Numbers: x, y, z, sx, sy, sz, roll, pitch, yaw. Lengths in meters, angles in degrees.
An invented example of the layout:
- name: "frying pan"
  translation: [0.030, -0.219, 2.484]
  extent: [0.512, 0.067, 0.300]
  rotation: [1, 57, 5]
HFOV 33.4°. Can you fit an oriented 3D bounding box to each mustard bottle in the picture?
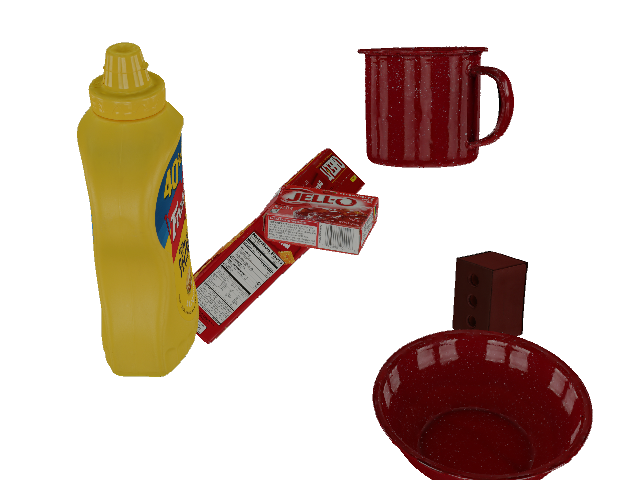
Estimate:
- name: "mustard bottle"
  translation: [-0.105, -0.021, 0.615]
  extent: [0.058, 0.192, 0.096]
  rotation: [2, 33, 3]

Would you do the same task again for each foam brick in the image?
- name: "foam brick"
  translation: [0.169, 0.056, 1.065]
  extent: [0.051, 0.078, 0.053]
  rotation: [-11, 20, -37]

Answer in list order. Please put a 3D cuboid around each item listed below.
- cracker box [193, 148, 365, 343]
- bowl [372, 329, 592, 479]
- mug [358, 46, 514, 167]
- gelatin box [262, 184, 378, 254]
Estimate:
- name: "cracker box"
  translation: [-0.061, 0.003, 1.232]
  extent: [0.214, 0.072, 0.164]
  rotation: [-44, 3, 27]
- name: "bowl"
  translation: [0.119, 0.138, 0.804]
  extent: [0.162, 0.055, 0.162]
  rotation: [0, 36, 0]
- name: "mug"
  translation: [0.083, -0.096, 0.761]
  extent: [0.117, 0.081, 0.093]
  rotation: [6, 13, 33]
- name: "gelatin box"
  translation: [0.001, -0.021, 0.954]
  extent: [0.089, 0.030, 0.073]
  rotation: [9, 26, 13]
